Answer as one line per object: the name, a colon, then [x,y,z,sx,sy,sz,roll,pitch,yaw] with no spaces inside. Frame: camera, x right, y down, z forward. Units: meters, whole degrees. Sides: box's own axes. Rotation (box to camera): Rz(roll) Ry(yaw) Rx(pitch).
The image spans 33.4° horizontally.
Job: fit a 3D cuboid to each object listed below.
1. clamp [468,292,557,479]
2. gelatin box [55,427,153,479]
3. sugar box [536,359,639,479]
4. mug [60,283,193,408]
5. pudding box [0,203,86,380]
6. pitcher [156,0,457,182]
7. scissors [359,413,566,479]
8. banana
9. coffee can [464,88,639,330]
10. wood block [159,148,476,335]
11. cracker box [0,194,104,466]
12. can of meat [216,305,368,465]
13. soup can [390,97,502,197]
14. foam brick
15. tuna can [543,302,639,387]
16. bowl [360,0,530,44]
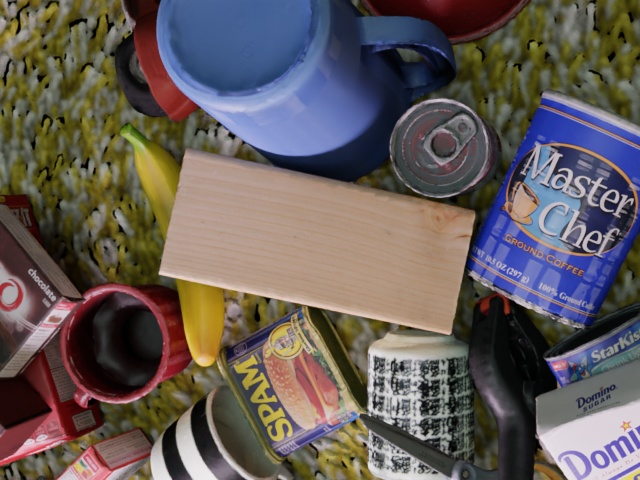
clamp: [0.143,0.123,0.767,0.039,0.120,0.171,-31,80,38]
gelatin box: [-0.181,0.190,0.865,0.073,0.089,0.030,-43,79,13]
sugar box: [0.228,0.165,0.729,0.093,0.048,0.176,-26,117,25]
mug: [-0.154,0.088,0.857,0.093,0.081,0.117,37,101,11]
pudding box: [-0.248,0.038,0.825,0.113,0.039,0.090,45,102,16]
pitcher: [-0.009,-0.120,0.726,0.145,0.242,0.149,37,94,13]
scissors: [0.103,0.186,0.752,0.016,0.201,0.096,-13,65,56]
banana: [-0.112,0.003,0.848,0.037,0.069,0.198,-24,83,28]
coffee can: [0.175,-0.022,0.751,0.103,0.102,0.140,26,99,13]
wood block: [-0.005,0.001,0.772,0.206,0.090,0.091,12,89,-6]
cracker box: [-0.299,0.087,0.902,0.164,0.072,0.214,-21,86,14]
can of meat: [-0.019,0.110,0.834,0.084,0.057,0.102,-30,84,13]
soup can: [0.094,-0.065,0.772,0.068,0.102,0.068,1,93,15]
foam brick: [-0.253,0.137,0.813,0.051,0.078,0.053,43,99,7]
tuna can: [0.204,0.077,0.757,0.086,0.086,0.034,-30,87,14]
bowl: [0.090,-0.229,0.791,0.162,0.055,0.162,1,92,15]
